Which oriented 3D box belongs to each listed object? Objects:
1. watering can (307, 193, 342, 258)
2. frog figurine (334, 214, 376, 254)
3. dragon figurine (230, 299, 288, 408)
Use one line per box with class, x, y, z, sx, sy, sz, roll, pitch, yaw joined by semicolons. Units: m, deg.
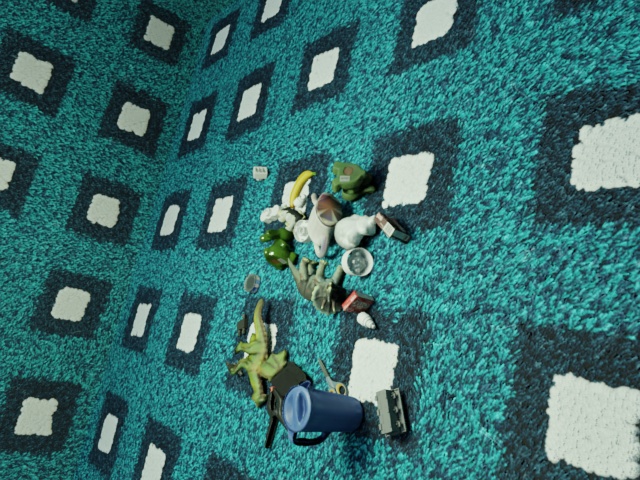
watering can;0.006;-0.102;2.018;0.219;0.104;0.356;115;156;-50
frog figurine;0.130;-0.038;1.844;0.157;0.122;0.140;-41;17;45
dragon figurine;-0.218;0.455;2.056;0.243;0.121;0.413;9;81;35
